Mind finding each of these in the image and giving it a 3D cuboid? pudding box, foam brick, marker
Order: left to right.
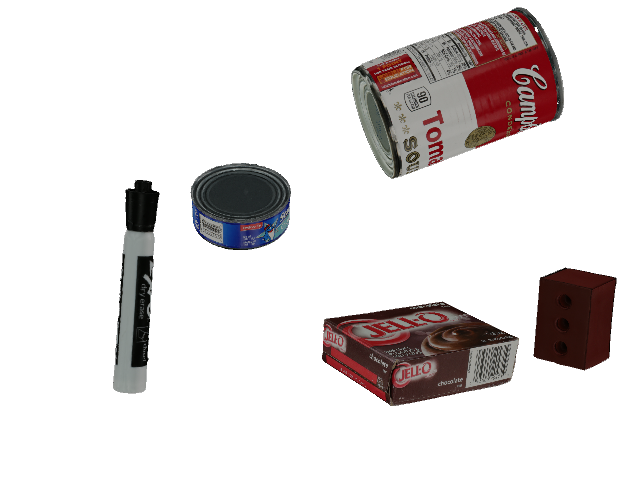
[{"bbox_3d":[-0.105,0.026,0.607,0.020,0.121,0.020,5,7,-1],"label":"marker"},{"bbox_3d":[0.071,0.079,0.769,0.113,0.039,0.090,-4,18,-32],"label":"pudding box"},{"bbox_3d":[0.228,0.069,0.956,0.053,0.078,0.051,12,18,38],"label":"foam brick"}]

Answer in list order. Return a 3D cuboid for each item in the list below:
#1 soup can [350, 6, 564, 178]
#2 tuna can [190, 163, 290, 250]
[{"bbox_3d":[0.076,-0.083,0.604,0.102,0.068,0.068,-20,2,-6],"label":"soup can"},{"bbox_3d":[-0.069,-0.029,0.922,0.086,0.034,0.086,1,38,-1],"label":"tuna can"}]
